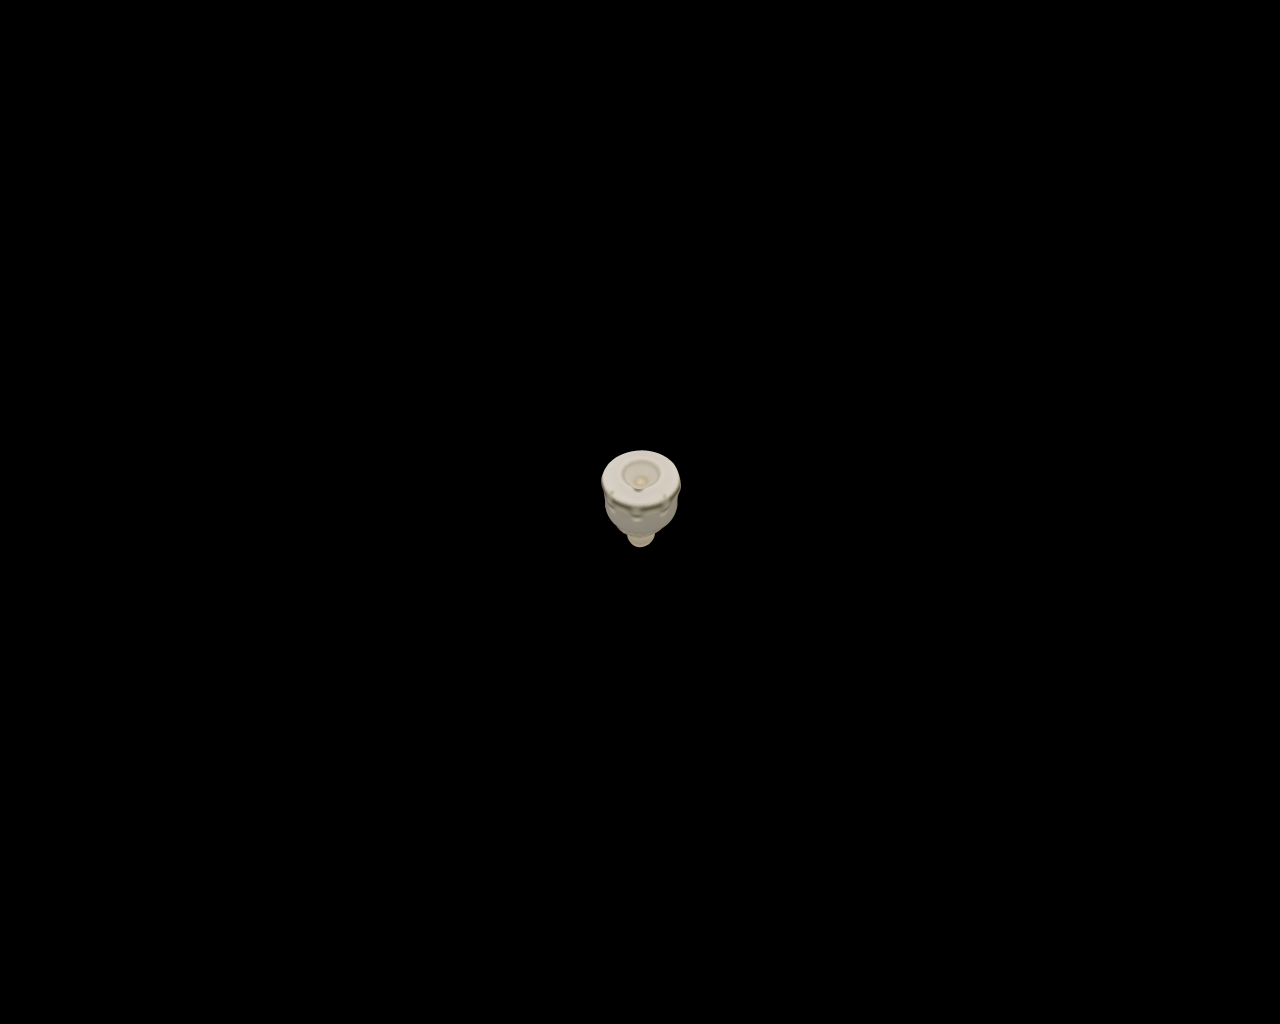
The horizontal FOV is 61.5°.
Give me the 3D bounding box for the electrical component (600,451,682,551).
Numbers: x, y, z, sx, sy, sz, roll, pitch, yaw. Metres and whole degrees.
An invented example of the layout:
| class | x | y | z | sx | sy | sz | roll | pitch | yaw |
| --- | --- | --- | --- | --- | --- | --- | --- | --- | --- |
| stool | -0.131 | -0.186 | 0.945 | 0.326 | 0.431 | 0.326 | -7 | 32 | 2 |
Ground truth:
| class | x | y | z | sx | sy | sz | roll | pitch | yaw |
| --- | --- | --- | --- | --- | --- | --- | --- | --- | --- |
| electrical component | 0.001 | -0.003 | 0.650 | 0.048 | 0.048 | 0.062 | 0 | -43 | 0 |
